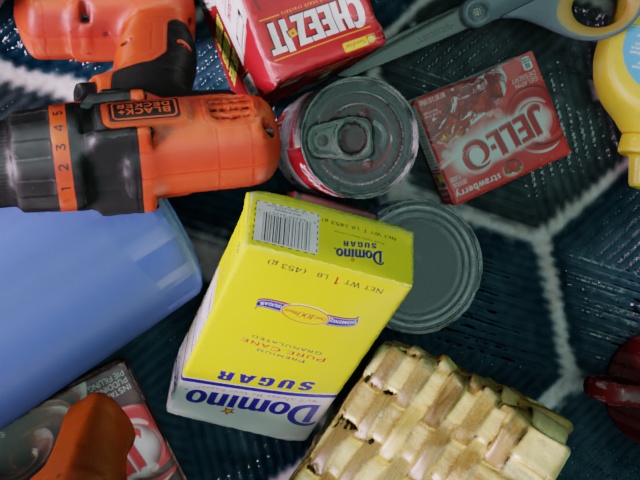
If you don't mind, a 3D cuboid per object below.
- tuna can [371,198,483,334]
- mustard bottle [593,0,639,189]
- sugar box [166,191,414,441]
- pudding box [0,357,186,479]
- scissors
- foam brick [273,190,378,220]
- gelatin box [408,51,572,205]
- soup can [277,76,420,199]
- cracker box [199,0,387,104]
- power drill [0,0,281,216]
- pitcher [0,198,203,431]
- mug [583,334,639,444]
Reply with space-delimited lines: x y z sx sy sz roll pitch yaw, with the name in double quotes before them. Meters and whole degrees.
"tuna can" 0.058 0.016 0.684 0.086 0.034 0.086 0 92 -11
"mustard bottle" 0.232 -0.127 0.701 0.096 0.058 0.191 12 89 -7
"sugar box" -0.022 0.051 0.605 0.093 0.176 0.048 15 46 -11
"pudding box" -0.149 0.136 0.644 0.113 0.039 0.090 -27 97 -9
"scissors" 0.117 -0.134 0.676 0.202 0.016 0.096 -38 99 11
"foam brick" -0.004 0.001 0.649 0.051 0.078 0.053 15 91 -12
"gelatin box" 0.109 -0.072 0.693 0.089 0.030 0.073 -23 96 -9
"soup can" 0.012 -0.059 0.637 0.068 0.102 0.068 -1 93 -12
"cracker box" -0.042 -0.188 0.592 0.072 0.164 0.214 -21 96 -8
"power drill" -0.125 -0.082 0.572 0.184 0.188 0.057 -5 130 -12
"pitcher" -0.198 0.035 0.593 0.242 0.145 0.149 -32 119 -12
"mug" 0.228 0.102 0.696 0.117 0.081 0.093 4 91 -12
